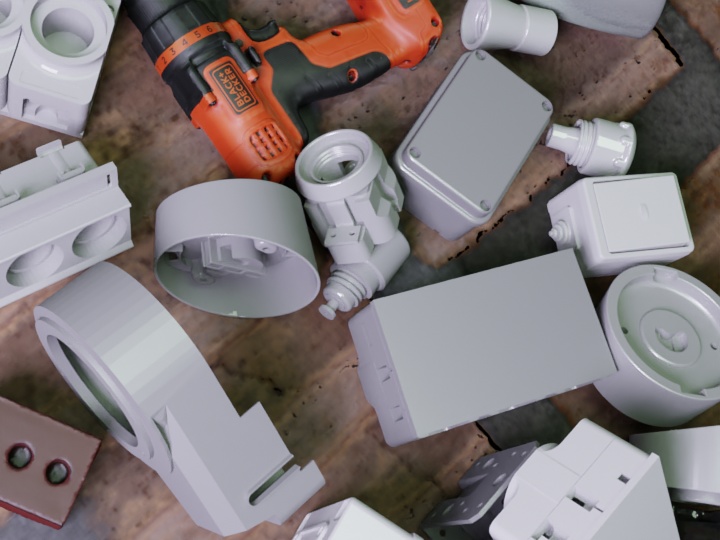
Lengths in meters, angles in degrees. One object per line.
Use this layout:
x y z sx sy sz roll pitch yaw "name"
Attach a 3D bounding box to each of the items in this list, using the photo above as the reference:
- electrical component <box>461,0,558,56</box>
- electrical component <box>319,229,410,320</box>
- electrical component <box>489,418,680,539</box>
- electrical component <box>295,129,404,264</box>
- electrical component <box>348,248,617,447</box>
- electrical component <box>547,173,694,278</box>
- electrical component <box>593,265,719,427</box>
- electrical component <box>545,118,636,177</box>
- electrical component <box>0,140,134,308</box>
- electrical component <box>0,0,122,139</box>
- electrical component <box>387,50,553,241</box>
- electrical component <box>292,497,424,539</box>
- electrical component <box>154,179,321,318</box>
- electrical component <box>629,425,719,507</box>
0.114 -0.181 0.802 0.065 0.044 0.044 5 73 -23 "electrical component"
0.000 0.000 0.708 0.040 0.040 0.078 40 66 -4 "electrical component"
0.099 0.187 0.620 0.186 0.060 0.105 -44 136 -18 "electrical component"
-0.008 -0.052 0.688 0.058 0.057 0.078 -5 48 21 "electrical component"
0.078 0.051 0.709 0.150 0.062 0.089 -14 79 -22 "electrical component"
0.182 -0.032 0.770 0.096 0.061 0.061 -5 76 -20 "electrical component"
0.206 0.057 0.747 0.108 0.060 0.108 11 51 -14 "electrical component"
0.169 -0.092 0.793 0.062 0.048 0.048 15 70 -4 "electrical component"
-0.203 -0.023 0.628 0.121 0.078 0.063 -27 65 -24 "electrical component"
-0.231 -0.153 0.662 0.150 0.062 0.089 16 70 -14 "electrical component"
0.074 -0.088 0.751 0.078 0.057 0.113 36 66 -6 "electrical component"
-0.022 0.191 0.607 0.056 0.108 0.108 34 66 -4 "electrical component"
-0.076 -0.013 0.656 0.099 0.099 0.064 -1 69 -19 "electrical component"
0.231 0.125 0.722 0.099 0.099 0.064 12 77 -16 "electrical component"
